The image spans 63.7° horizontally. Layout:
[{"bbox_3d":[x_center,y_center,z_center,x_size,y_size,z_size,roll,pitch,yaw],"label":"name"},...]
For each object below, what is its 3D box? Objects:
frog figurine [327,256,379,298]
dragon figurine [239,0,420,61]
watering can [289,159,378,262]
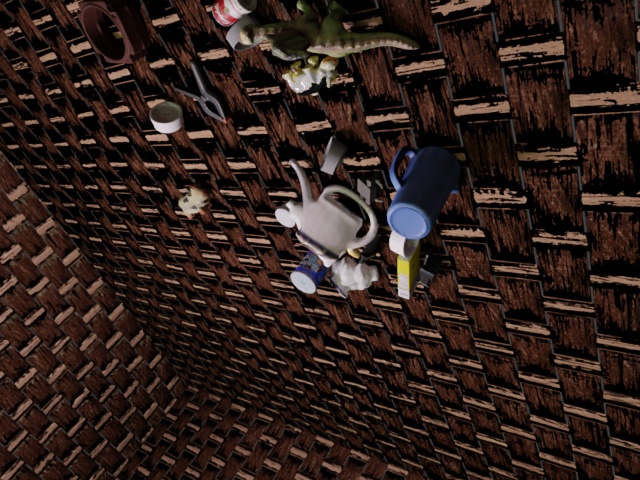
[{"bbox_3d":[0.121,0.114,1.781,0.158,0.124,0.136,-30,102,14],"label":"frog figurine"},{"bbox_3d":[-0.008,-0.440,1.150,0.413,0.247,0.119,20,136,27],"label":"dragon figurine"},{"bbox_3d":[0.005,-0.079,1.579,0.348,0.224,0.104,34,-176,5],"label":"watering can"}]
